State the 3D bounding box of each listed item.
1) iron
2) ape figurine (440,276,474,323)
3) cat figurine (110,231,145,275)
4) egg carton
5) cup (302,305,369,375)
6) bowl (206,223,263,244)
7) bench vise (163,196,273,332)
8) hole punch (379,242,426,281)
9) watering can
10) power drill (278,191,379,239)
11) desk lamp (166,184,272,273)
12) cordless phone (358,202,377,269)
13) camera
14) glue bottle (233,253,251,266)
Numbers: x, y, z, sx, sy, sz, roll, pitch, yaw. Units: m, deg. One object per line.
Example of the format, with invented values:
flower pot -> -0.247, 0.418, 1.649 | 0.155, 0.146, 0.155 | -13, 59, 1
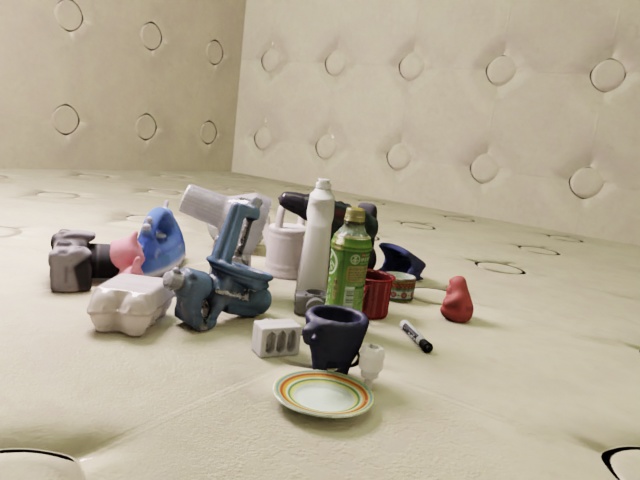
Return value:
iron -> -0.365, -0.005, 1.261 | 0.118, 0.141, 0.258 | 6, 11, -5
ape figurine -> 0.276, 0.116, 1.161 | 0.078, 0.092, 0.075 | -3, 14, -41
cat figurine -> -0.358, 0.043, 1.078 | 0.067, 0.118, 0.127 | 0, 13, -31
egg carton -> -0.305, 0.102, 0.932 | 0.107, 0.069, 0.150 | 7, 11, 1
cup -> 0.012, 0.150, 0.807 | 0.091, 0.095, 0.118 | 14, 13, 34
bowl -> -0.227, -0.011, 1.561 | 0.167, 0.075, 0.167 | 7, 11, -1
bench vise -> -0.154, 0.037, 0.962 | 0.121, 0.220, 0.208 | 12, 12, 25
hole punch -> 0.206, 0.053, 1.454 | 0.101, 0.091, 0.108 | -3, 14, -41
watering can -> -0.080, -0.014, 1.347 | 0.172, 0.194, 0.101 | 10, 11, 16
power drill -> 0.012, 0.005, 1.268 | 0.230, 0.208, 0.075 | 4, 11, -15
desk lamp -> -0.204, 0.002, 1.133 | 0.203, 0.213, 0.118 | 5, 11, -10
cordless phone -> 0.075, -0.009, 1.442 | 0.147, 0.185, 0.094 | 9, 11, 14
camera -> -0.447, 0.035, 1.110 | 0.137, 0.101, 0.142 | 2, 12, -22
glue bottle -> -0.181, 0.003, 1.251 | 0.037, 0.173, 0.078 | 14, 13, 35
